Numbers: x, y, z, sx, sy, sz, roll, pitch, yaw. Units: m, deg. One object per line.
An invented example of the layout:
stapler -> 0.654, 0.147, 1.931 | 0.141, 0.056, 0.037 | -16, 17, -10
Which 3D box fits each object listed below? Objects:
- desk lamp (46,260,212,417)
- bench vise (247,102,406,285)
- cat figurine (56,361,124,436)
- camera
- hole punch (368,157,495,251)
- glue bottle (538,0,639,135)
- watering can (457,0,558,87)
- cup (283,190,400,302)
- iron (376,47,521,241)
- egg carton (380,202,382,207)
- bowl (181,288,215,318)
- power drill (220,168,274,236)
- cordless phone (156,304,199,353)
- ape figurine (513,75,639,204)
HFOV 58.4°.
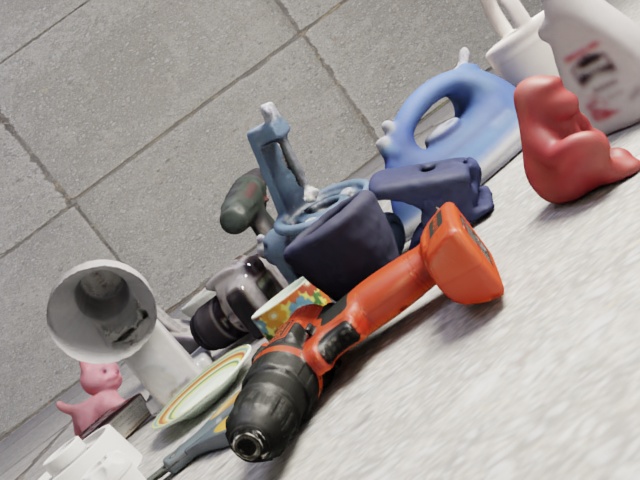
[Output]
desk lamp -> -0.244, 0.118, 0.743 | 0.118, 0.213, 0.203 | -38, 6, -11
bench vise -> -0.033, -0.035, 0.661 | 0.207, 0.220, 0.122 | -33, 7, 31
cat figurine -> -0.360, 0.243, 0.917 | 0.067, 0.118, 0.128 | -32, 8, 40
camera -> -0.113, 0.083, 0.796 | 0.136, 0.101, 0.143 | -35, 7, 22
hole punch -> 0.112, -0.052, 0.575 | 0.101, 0.091, 0.109 | -35, 7, 20
glue bottle -> 0.220, -0.173, 0.478 | 0.037, 0.173, 0.078 | -41, 7, -30
watering can -> 0.264, -0.255, 0.757 | 0.173, 0.194, 0.101 | -38, 6, -11
cup -> 0.036, 0.014, 0.488 | 0.091, 0.095, 0.118 | -33, 8, 36
iron -> 0.148, -0.128, 0.705 | 0.259, 0.141, 0.118 | -40, 7, -23
egg carton -> 0.033, -0.026, 0.937 | 0.150, 0.069, 0.107 | -31, 9, 46
bowl -> -0.178, 0.109, 1.099 | 0.167, 0.075, 0.167 | -37, 6, 5
power drill -> -0.102, -0.033, 1.102 | 0.075, 0.208, 0.230 | -35, 7, 21
cordless phone -> -0.291, 0.134, 1.032 | 0.094, 0.185, 0.147 | -38, 6, -7
ape figurine -> 0.174, -0.078, 0.413 | 0.076, 0.092, 0.078 | -30, 9, 48
